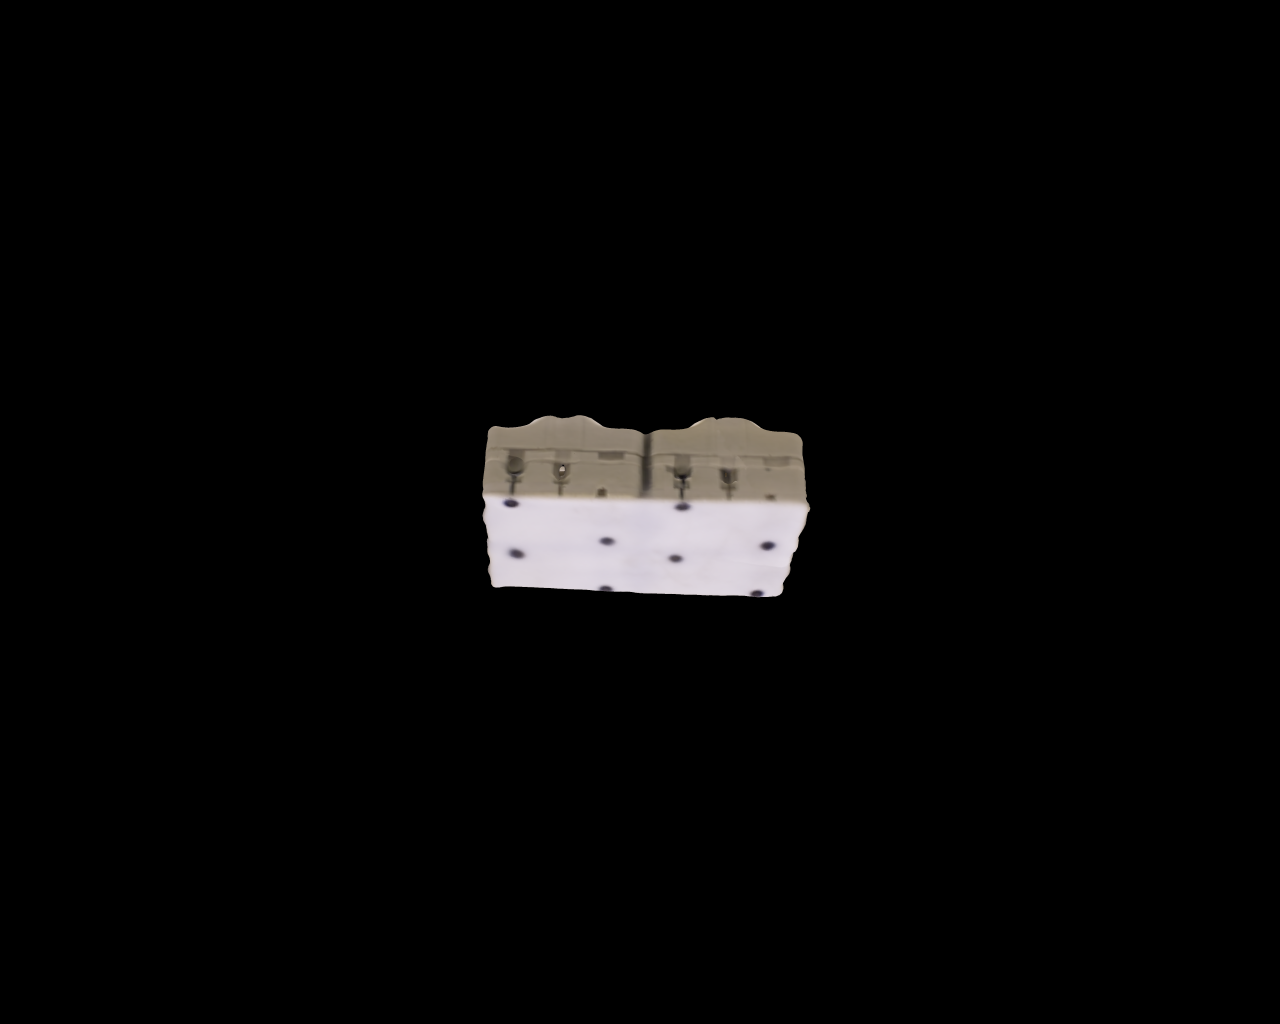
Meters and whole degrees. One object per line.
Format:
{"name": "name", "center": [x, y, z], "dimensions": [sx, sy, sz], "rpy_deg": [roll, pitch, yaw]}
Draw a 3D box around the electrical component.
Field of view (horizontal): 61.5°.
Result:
{"name": "electrical component", "center": [0.001, -0.003, 0.650], "dimensions": [0.186, 0.060, 0.105], "rpy_deg": [2, -35, -2]}
